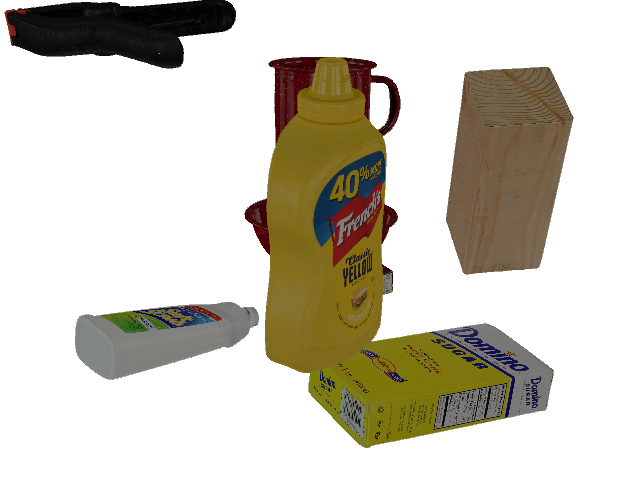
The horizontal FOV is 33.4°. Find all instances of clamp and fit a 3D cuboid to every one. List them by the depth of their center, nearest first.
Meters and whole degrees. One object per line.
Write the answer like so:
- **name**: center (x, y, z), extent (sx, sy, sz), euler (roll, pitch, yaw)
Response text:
- **clamp**: center (-0.150, -0.161, 0.802), extent (0.172, 0.039, 0.120), euler (11, 23, 22)

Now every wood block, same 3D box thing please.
- **wood block**: center (0.193, -0.070, 1.118), extent (0.090, 0.206, 0.091), euler (-5, 45, -6)

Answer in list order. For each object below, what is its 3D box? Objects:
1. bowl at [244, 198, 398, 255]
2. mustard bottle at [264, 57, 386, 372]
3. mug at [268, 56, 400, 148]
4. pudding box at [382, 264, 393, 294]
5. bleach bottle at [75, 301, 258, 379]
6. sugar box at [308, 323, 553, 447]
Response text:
- **bowl**: center (0.001, -0.004, 1.127), extent (0.162, 0.055, 0.162), euler (1, 17, 0)
- **mustard bottle**: center (0.005, -0.019, 0.670), extent (0.058, 0.192, 0.096), euler (18, 29, 33)
- **mug**: center (0.013, -0.114, 0.925), extent (0.117, 0.081, 0.093), euler (-4, 17, -17)
- **pudding box**: center (0.031, 0.054, 1.472), extent (0.113, 0.039, 0.090), euler (-16, 26, -24)
- **bleach bottle**: center (-0.195, 0.122, 1.437), extent (0.250, 0.068, 0.103), euler (-10, 25, -40)
- **sugar box**: center (0.089, 0.112, 0.860), extent (0.175, 0.048, 0.093), euler (-9, 26, -27)
